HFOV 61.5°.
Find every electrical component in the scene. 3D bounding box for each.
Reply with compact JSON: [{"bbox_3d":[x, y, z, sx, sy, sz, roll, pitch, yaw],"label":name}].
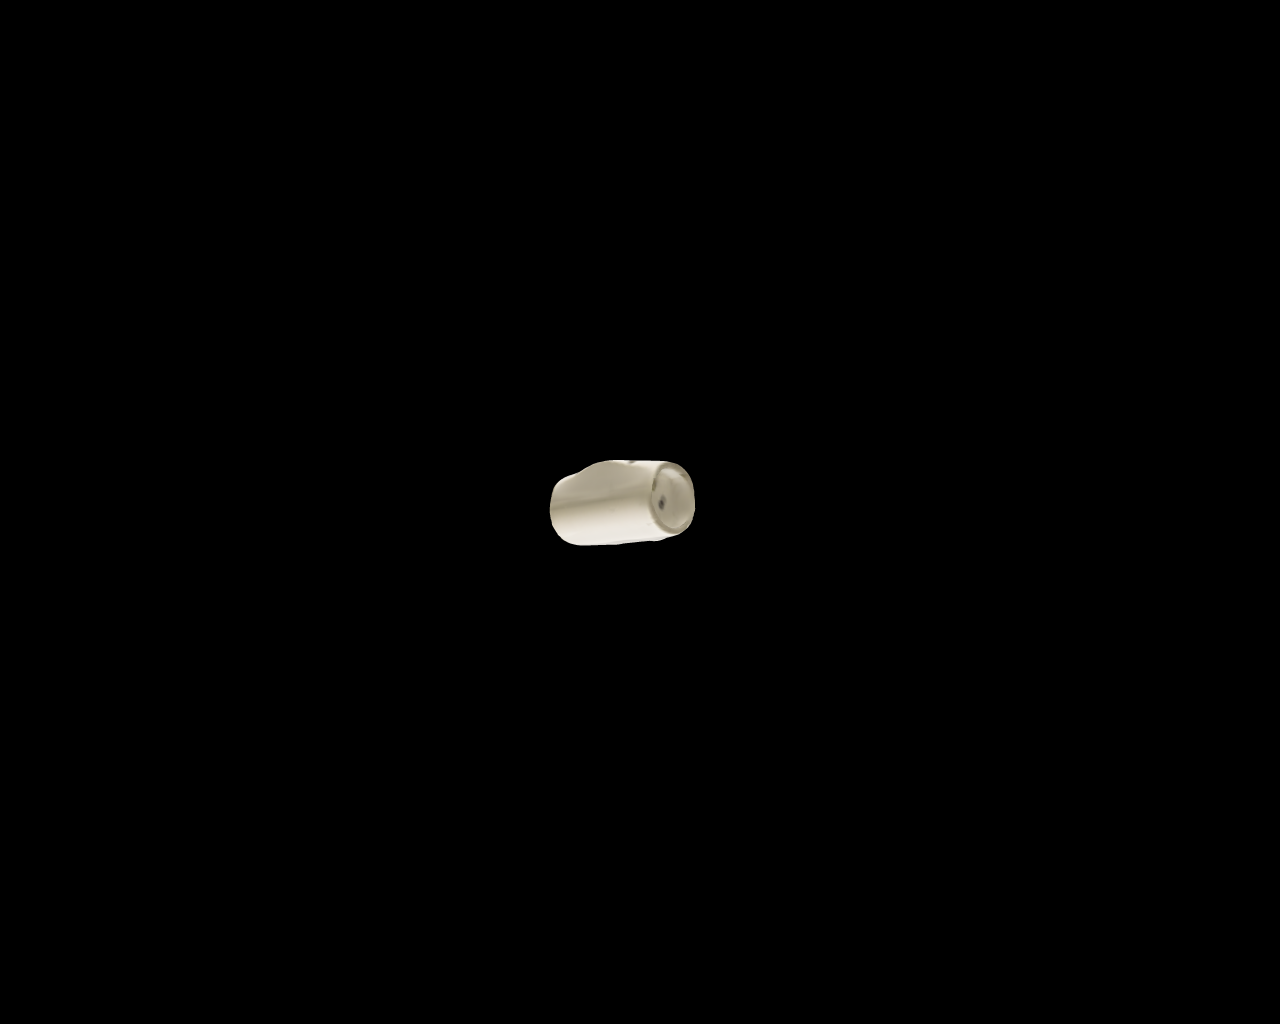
[{"bbox_3d":[0.001,-0.003,0.650,0.077,0.043,0.079,-8,-13,39],"label":"electrical component"}]
